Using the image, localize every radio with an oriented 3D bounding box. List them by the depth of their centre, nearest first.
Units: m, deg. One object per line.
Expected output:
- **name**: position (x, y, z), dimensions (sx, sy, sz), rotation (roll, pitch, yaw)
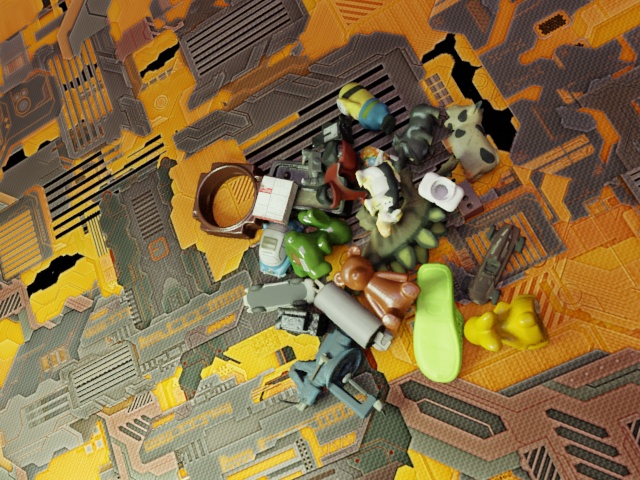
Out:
- **radio**: position (-0.026, -0.135, 1.412), dimensions (0.230, 0.073, 0.131), rotation (8, 81, 19)

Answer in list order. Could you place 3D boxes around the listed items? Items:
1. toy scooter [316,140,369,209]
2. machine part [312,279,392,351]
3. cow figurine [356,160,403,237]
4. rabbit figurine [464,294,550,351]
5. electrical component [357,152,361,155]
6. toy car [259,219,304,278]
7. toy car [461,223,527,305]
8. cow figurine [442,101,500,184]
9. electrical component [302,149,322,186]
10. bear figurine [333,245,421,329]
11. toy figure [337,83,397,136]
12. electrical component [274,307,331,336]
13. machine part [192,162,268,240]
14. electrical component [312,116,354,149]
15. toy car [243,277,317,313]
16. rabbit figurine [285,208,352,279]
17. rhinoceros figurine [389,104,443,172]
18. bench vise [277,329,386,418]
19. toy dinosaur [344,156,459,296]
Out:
- **toy scooter**: position (0.066, -0.150, 1.308), dimensions (0.135, 0.075, 0.184), rotation (19, 68, -22)
- **machine part**: position (0.070, 0.177, 1.274), dimensions (0.243, 0.079, 0.079), rotation (39, 92, 24)
- **cow figurine**: position (0.151, -0.095, 1.233), dimensions (0.098, 0.068, 0.167), rotation (-22, 82, 6)
- **rabbit figurine**: position (0.395, 0.196, 1.174), dimensions (0.173, 0.162, 0.122), rotation (-15, 86, 33)
- **electrical component**: position (0.067, -0.215, 1.394), dimensions (0.063, 0.094, 0.021), rotation (11, 115, 21)
- **toy car**: position (-0.114, 0.012, 1.396), dimensions (0.109, 0.103, 0.161), rotation (16, 82, 22)
- **toy car**: position (0.403, 0.054, 1.242), dimensions (0.089, 0.053, 0.202), rotation (27, 89, 25)
- **cow figurine**: position (0.366, -0.248, 1.302), dimensions (0.127, 0.085, 0.195), rotation (-31, 70, 14)
- **electrical component**: position (-0.023, -0.181, 1.350), dimensions (0.045, 0.078, 0.102), rotation (2, 82, -7)
- **bear figurine**: position (0.124, 0.100, 1.223), dimensions (0.196, 0.132, 0.120), rotation (34, 96, 9)
- **toy figure**: position (0.124, -0.343, 1.406), dimensions (0.180, 0.082, 0.089), rotation (37, 72, 29)
- **electrical component**: position (-0.044, 0.200, 1.314), dimensions (0.115, 0.134, 0.058), rotation (4, 82, 20)
- **machine part**: position (-0.240, -0.108, 1.472), dimensions (0.201, 0.087, 0.201), rotation (6, 79, 20)
- **electrical component**: position (0.033, -0.273, 1.433), dimensions (0.119, 0.047, 0.075), rotation (-24, 66, 47)
- **toy car**: position (-0.104, 0.143, 1.389), dimensions (0.202, 0.056, 0.073), rotation (-11, 81, 17)
- **rabbit figurine**: position (-0.003, -0.004, 1.350), dimensions (0.170, 0.121, 0.159), rotation (-34, 100, -25)
- **rhinoceros figurine**: position (0.238, -0.255, 1.352), dimensions (0.112, 0.073, 0.190), rotation (21, 85, 20)
- **bench vise**: position (0.043, 0.338, 1.258), dimensions (0.241, 0.128, 0.223), rotation (33, 81, 33)
- **toy dinosaur**: position (0.179, -0.009, 1.301), dimensions (0.199, 0.105, 0.471), rotation (47, 107, 18)
